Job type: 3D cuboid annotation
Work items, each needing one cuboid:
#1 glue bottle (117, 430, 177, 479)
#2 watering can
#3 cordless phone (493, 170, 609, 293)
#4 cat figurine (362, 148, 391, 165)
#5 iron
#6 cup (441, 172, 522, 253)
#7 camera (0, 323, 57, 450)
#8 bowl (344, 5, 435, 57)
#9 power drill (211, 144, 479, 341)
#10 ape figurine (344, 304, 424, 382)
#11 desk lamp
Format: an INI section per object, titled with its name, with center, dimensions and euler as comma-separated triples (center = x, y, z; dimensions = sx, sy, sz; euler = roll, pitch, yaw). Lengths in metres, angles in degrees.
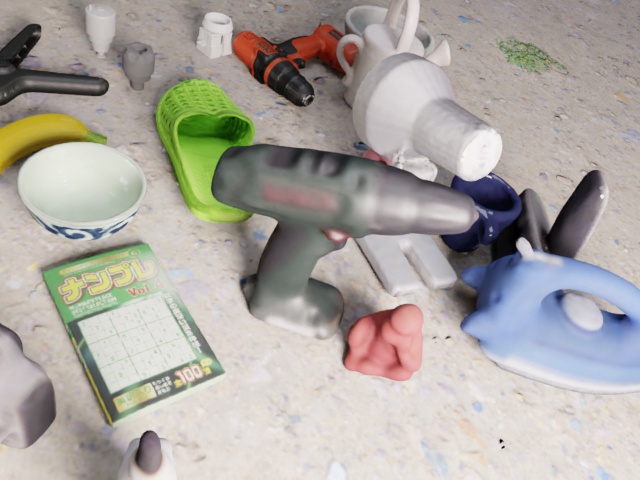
[glue bottle]
center = -0.113, 0.165, 0.370
dimensions = 0.037, 0.173, 0.078
euler = 4, 46, -16
[watering can]
center = 0.117, -0.296, 0.891
dimensions = 0.173, 0.194, 0.100
euler = -12, 52, -29
[cordless phone]
center = 0.293, -0.026, 0.701
dimensions = 0.094, 0.185, 0.147
euler = 14, 44, -7
[cat figurine]
center = 0.107, -0.147, 0.798
dimensions = 0.067, 0.118, 0.128
euler = 27, 44, 6
[iron]
center = 0.291, 0.082, 0.626
dimensions = 0.258, 0.141, 0.118
euler = 18, 44, -3
[cup]
center = 0.194, -0.020, 0.723
dimensions = 0.092, 0.095, 0.117
euler = 14, 44, -7
[camera]
center = -0.286, 0.118, 0.403
dimensions = 0.143, 0.101, 0.137
euler = 27, 44, 6
[bowl]
center = 0.116, -0.348, 1.028
dimensions = 0.167, 0.075, 0.167
euler = 11, 45, -11
[power drill]
center = 0.005, 0.002, 0.548
dimensions = 0.229, 0.208, 0.075
euler = 18, 44, -3
[ape figurine]
center = 0.072, 0.096, 0.566
dimensions = 0.076, 0.092, 0.077
euler = -25, 60, -37
[desk lamp]
center = 0.114, -0.080, 0.665
dimensions = 0.118, 0.213, 0.203
euler = -9, 51, -27
